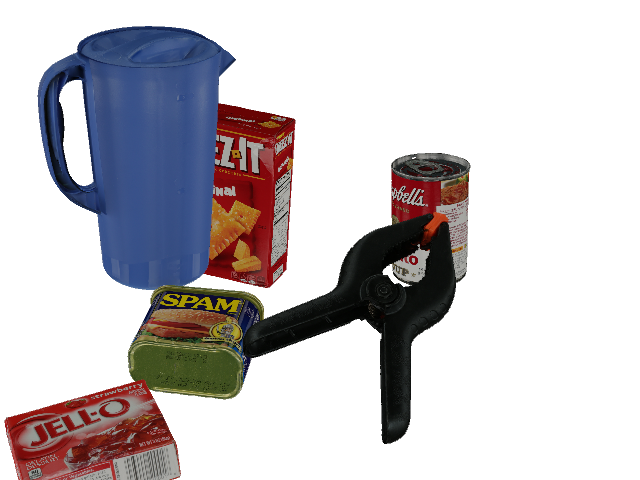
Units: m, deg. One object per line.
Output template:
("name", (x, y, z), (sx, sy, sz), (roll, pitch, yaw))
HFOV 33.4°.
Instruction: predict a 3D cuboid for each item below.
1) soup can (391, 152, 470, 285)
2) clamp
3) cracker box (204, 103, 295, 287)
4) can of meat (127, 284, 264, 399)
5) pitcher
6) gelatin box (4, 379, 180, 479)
("soup can", (0.096, -0.018, 0.933), (0.068, 0.102, 0.068), (-2, 22, 0))
("clamp", (0.029, 0.042, 0.716), (0.120, 0.171, 0.039), (26, -35, 5))
("cracker box", (-0.123, -0.059, 1.339), (0.164, 0.214, 0.072), (13, 29, 16))
("can of meat", (-0.105, 0.086, 0.903), (0.102, 0.057, 0.084), (5, 30, 7))
("pitcher", (-0.172, -0.077, 1.033), (0.149, 0.243, 0.144), (10, 27, 14))
("gelatin box", (-0.135, 0.121, 0.629), (0.089, 0.030, 0.073), (-13, 27, -19))
